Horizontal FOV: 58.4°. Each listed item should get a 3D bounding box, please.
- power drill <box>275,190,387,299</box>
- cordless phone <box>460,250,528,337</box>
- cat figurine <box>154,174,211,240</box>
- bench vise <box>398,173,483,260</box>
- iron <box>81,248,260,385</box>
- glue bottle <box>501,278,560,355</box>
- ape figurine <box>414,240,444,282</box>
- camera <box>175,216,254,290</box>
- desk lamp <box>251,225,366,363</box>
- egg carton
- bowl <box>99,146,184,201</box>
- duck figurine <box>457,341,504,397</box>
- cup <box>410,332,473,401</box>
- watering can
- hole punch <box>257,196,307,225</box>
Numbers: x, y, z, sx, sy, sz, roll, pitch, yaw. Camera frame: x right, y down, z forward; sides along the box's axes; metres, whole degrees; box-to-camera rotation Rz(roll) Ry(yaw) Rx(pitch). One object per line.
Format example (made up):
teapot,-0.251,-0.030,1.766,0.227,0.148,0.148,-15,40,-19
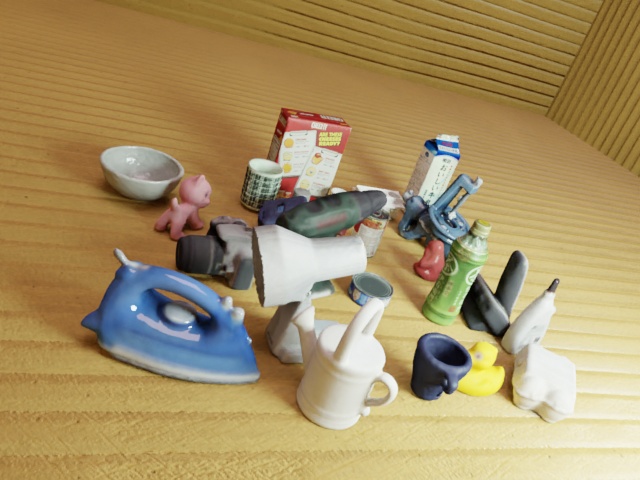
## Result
power drill,0.010,0.004,1.053,0.230,0.208,0.075,-8,38,-41
cordless phone,0.358,0.086,1.152,0.094,0.185,0.147,10,29,-17
cat figurine,-0.259,-0.077,1.123,0.067,0.118,0.128,25,29,11
bench vise,0.280,-0.074,1.348,0.207,0.220,0.122,29,30,18
iron,-0.192,0.107,0.813,0.258,0.141,0.118,19,28,-1
glue bottle,0.415,0.144,1.097,0.078,0.173,0.037,2,33,-29
ape figurine,0.245,0.040,1.261,0.078,0.092,0.076,-13,42,-45
camera,-0.187,0.010,1.031,0.137,0.101,0.143,4,32,-26
desk lamp,-0.025,0.080,0.891,0.204,0.213,0.117,7,30,-22
egg carton,0.393,0.248,1.010,0.107,0.069,0.150,25,28,10
bowl,-0.372,-0.129,1.190,0.167,0.075,0.167,15,28,-8
duck figurine,0.273,0.213,0.978,0.105,0.086,0.077,12,29,-14
cup,0.185,0.218,0.905,0.092,0.095,0.117,14,29,-10
watering can,0.033,0.160,0.805,0.173,0.194,0.101,21,28,3
hole punch,-0.080,-0.049,1.214,0.101,0.091,0.108,14,29,-11
